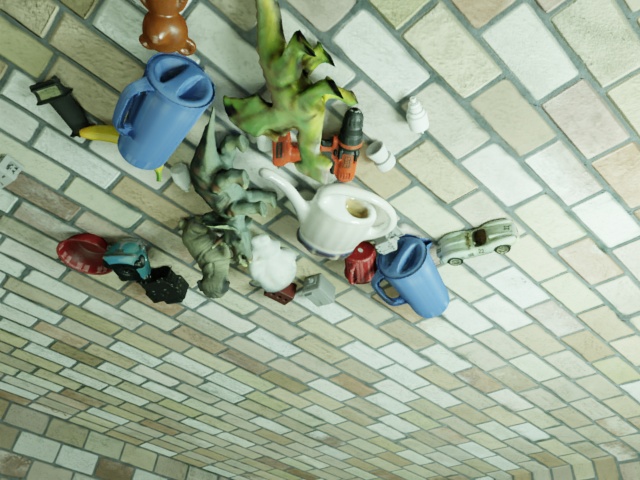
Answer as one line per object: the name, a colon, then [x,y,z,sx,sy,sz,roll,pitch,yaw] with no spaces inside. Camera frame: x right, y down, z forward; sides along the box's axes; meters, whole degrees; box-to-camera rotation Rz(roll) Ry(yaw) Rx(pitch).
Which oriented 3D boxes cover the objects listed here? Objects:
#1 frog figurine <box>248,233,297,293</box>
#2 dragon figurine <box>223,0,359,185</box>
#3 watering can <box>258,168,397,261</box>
frog figurine: [-0.126,0.055,1.357,0.138,0.125,0.155,-17,134,-23]
dragon figurine: [-0.086,-0.280,0.960,0.240,0.125,0.406,-29,110,28]
watering can: [0.004,-0.061,1.207,0.347,0.106,0.219,16,139,-13]
